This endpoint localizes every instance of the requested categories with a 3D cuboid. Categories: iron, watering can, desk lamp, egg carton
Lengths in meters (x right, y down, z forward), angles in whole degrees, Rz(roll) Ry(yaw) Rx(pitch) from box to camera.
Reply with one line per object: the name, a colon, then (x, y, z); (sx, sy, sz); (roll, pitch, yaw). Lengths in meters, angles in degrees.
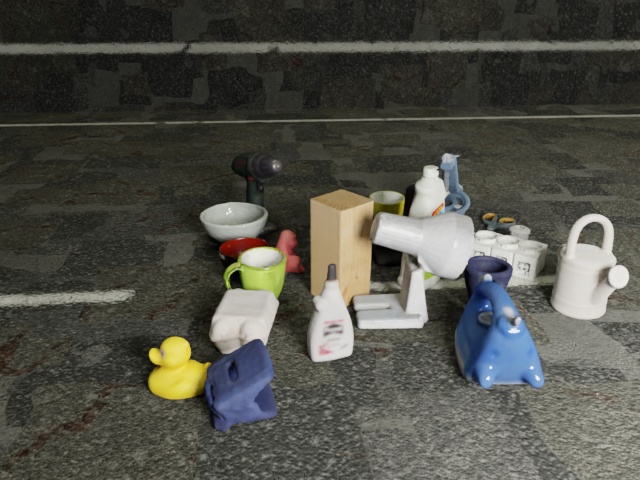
iron: (0.284, 0.131, 0.949); (0.118, 0.141, 0.258); (0, 24, 0)
watering can: (0.508, 0.046, 1.079); (0.101, 0.194, 0.172); (-15, 28, -30)
desk lamp: (0.167, 0.049, 1.046); (0.203, 0.214, 0.118); (-2, 24, -4)
egg carton: (-0.133, 0.141, 1.016); (0.107, 0.069, 0.150); (2, 24, 4)

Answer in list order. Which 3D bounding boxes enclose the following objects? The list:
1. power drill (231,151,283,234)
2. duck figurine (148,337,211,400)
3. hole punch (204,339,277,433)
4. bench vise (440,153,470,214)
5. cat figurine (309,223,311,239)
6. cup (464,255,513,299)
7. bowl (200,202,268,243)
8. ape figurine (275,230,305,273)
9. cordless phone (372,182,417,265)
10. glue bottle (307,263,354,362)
power drill: (-0.155, -0.128, 1.459); (0.076, 0.208, 0.228); (-15, 28, -30)
duck figurine: (-0.215, 0.190, 0.881); (0.104, 0.086, 0.077); (1, 24, 3)
hole punch: (-0.118, 0.208, 0.835); (0.101, 0.091, 0.108); (-7, 24, -15)
bench vise: (0.312, -0.124, 1.437); (0.121, 0.220, 0.207); (3, 24, 7)
cat figurine: (0.012, 0.005, 1.269); (0.067, 0.118, 0.127); (-3, 24, -8)
cup: (0.322, 0.094, 1.093); (0.092, 0.095, 0.117); (-3, 24, -6)
bowl: (-0.209, -0.032, 1.406); (0.167, 0.075, 0.167); (0, 24, 0)
ape figurine: (-0.070, 0.023, 1.259); (0.076, 0.092, 0.078); (2, 24, 4)
cordless phone: (0.177, -0.042, 1.293); (0.148, 0.185, 0.094); (-5, 24, -12)
glue bottle: (0.017, 0.117, 0.940); (0.078, 0.173, 0.037); (-9, 25, -19)
